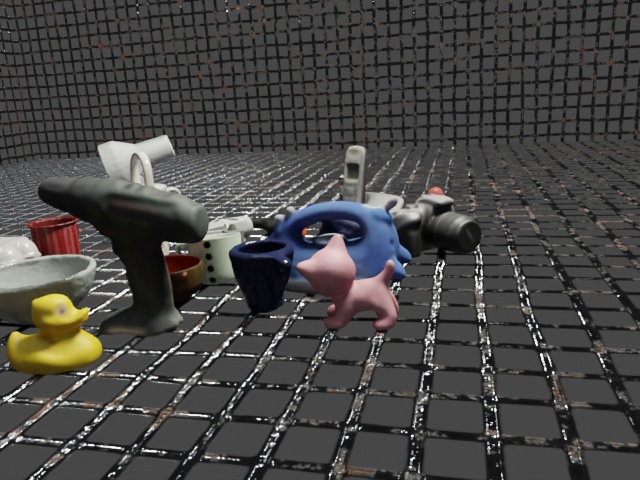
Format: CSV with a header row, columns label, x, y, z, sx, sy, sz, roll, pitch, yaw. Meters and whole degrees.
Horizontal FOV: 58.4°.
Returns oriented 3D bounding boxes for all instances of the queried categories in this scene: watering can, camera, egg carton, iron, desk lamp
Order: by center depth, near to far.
label,x,y,z,sx,sy,sz,roll,pitch,yaw
iron,0.008,0.003,0.891,0.257,0.141,0.119,0,15,14
camera,0.211,-0.025,1.035,0.143,0.101,0.136,-11,17,-27
egg carton,-0.594,0.037,1.041,0.150,0.069,0.107,-2,15,7
watering can,-0.392,-0.096,1.254,0.100,0.194,0.173,6,18,33
desk lamp,-0.434,-0.150,1.433,0.203,0.214,0.117,-7,15,-14

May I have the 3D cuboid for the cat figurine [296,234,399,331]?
label,x,y,z,sx,sy,sz,roll,pitch,yaw
cat figurine,0.037,0.052,0.744,0.127,0.118,0.067,-1,15,7

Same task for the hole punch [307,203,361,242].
label,x,y,z,sx,sy,sz,roll,pitch,yaw
hole punch,0.030,-0.030,1.112,0.101,0.091,0.108,-8,15,-17

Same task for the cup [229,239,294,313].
label,x,y,z,sx,sy,sz,roll,pitch,yaw
cup,-0.071,0.056,0.800,0.092,0.095,0.117,-13,18,-33

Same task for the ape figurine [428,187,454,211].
label,x,y,z,sx,sy,sz,roll,pitch,yaw
ape figurine,0.244,-0.065,1.197,0.077,0.092,0.076,-3,15,3

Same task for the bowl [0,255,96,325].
label,x,y,z,sx,sy,sz,roll,pitch,yaw
bowl,-0.407,0.078,0.831,0.167,0.075,0.167,-3,15,1

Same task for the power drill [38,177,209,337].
label,x,y,z,sx,sy,sz,roll,pitch,yaw
power drill,-0.257,0.018,0.761,0.229,0.208,0.076,-1,15,11

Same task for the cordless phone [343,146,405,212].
label,x,y,z,sx,sy,sz,roll,pitch,yaw
cordless phone,0.101,-0.097,1.165,0.147,0.185,0.094,9,19,39

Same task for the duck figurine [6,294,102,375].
label,x,y,z,sx,sy,sz,roll,pitch,yaw
duck figurine,-0.318,0.107,0.679,0.104,0.086,0.077,-4,15,-4
